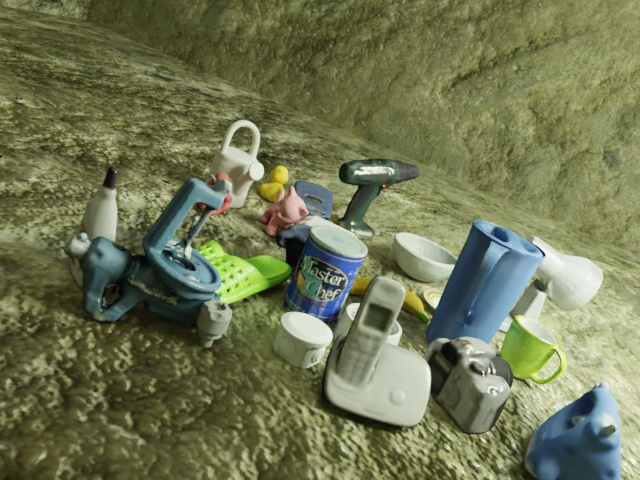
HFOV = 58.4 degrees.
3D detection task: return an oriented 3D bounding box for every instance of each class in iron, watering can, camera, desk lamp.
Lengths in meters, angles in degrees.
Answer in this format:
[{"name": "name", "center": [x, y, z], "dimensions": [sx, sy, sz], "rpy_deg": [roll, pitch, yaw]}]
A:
[{"name": "iron", "center": [0.381, 0.269, 0.819], "dimensions": [0.118, 0.141, 0.259], "rpy_deg": [28, 20, 17]}, {"name": "watering can", "center": [-0.187, -0.175, 1.304], "dimensions": [0.172, 0.194, 0.101], "rpy_deg": [30, 21, 22]}, {"name": "camera", "center": [0.248, 0.212, 0.887], "dimensions": [0.137, 0.101, 0.142], "rpy_deg": [10, 22, -31]}, {"name": "desk lamp", "center": [0.469, 0.107, 1.242], "dimensions": [0.203, 0.213, 0.118], "rpy_deg": [21, 19, -4]}]

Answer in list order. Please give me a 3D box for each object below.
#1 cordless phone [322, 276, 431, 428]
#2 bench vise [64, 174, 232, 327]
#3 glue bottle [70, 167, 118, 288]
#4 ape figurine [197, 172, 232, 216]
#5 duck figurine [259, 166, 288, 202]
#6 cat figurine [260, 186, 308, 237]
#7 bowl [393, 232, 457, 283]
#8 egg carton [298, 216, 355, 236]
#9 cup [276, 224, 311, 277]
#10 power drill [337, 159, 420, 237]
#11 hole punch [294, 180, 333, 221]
[{"name": "cordless phone", "center": [0.093, 0.147, 0.762], "dimensions": [0.148, 0.185, 0.094], "rpy_deg": [19, 19, -10]}, {"name": "bench vise", "center": [-0.206, 0.012, 0.740], "dimensions": [0.208, 0.220, 0.121], "rpy_deg": [5, 26, -41]}, {"name": "glue bottle", "center": [-0.306, -0.021, 0.792], "dimensions": [0.037, 0.173, 0.077], "rpy_deg": [4, 26, -42]}, {"name": "ape figurine", "center": [-0.222, -0.102, 1.224], "dimensions": [0.078, 0.092, 0.076], "rpy_deg": [13, 21, -26]}, {"name": "duck figurine", "center": [-0.111, -0.149, 1.481], "dimensions": [0.077, 0.086, 0.104], "rpy_deg": [19, 19, -9]}, {"name": "cat figurine", "center": [-0.074, -0.067, 1.255], "dimensions": [0.067, 0.118, 0.127], "rpy_deg": [13, 21, -26]}, {"name": "bowl", "center": [0.239, 0.052, 1.348], "dimensions": [0.167, 0.075, 0.167], "rpy_deg": [20, 19, -7]}, {"name": "egg carton", "center": [0.011, 0.004, 1.232], "dimensions": [0.150, 0.069, 0.107], "rpy_deg": [25, 19, 8]}, {"name": "cup", "center": [-0.040, 0.028, 1.072], "dimensions": [0.118, 0.095, 0.091], "rpy_deg": [7, 24, -37]}, {"name": "power drill", "center": [0.135, -0.117, 1.480], "dimensions": [0.230, 0.208, 0.075], "rpy_deg": [8, 23, -35]}, {"name": "hole punch", "center": [-0.021, -0.084, 1.400], "dimensions": [0.109, 0.091, 0.101], "rpy_deg": [18, 19, -12]}]
